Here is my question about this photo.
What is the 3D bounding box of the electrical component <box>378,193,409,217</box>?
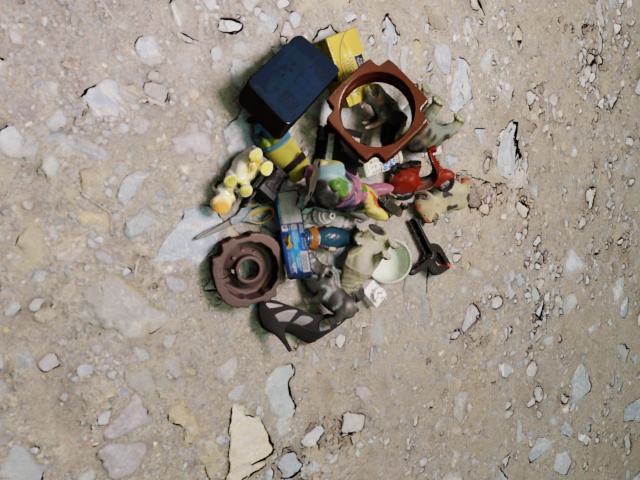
[{"bbox_3d":[0.186,-0.099,1.415,0.102,0.078,0.045,36,94,-27],"label":"electrical component"}]

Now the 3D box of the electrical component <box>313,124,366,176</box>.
[{"bbox_3d":[0.052,-0.218,1.335,0.134,0.058,0.114,8,93,-32],"label":"electrical component"}]

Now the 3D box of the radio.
[{"bbox_3d":[-0.068,-0.343,1.192,0.131,0.073,0.229,41,56,-9],"label":"radio"}]

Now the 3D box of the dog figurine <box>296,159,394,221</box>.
[{"bbox_3d":[0.070,-0.105,1.195,0.219,0.191,0.108,10,86,-18],"label":"dog figurine"}]

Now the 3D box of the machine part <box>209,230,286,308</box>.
[{"bbox_3d":[-0.166,0.065,1.221,0.179,0.056,0.179,-3,99,-22],"label":"machine part"}]

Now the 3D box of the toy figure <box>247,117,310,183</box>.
[{"bbox_3d":[-0.092,-0.211,1.228,0.082,0.089,0.180,-37,116,-15],"label":"toy figure"}]

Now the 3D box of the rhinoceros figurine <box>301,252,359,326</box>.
[{"bbox_3d":[0.015,0.117,1.308,0.190,0.112,0.073,51,28,13],"label":"rhinoceros figurine"}]

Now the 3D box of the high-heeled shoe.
[{"bbox_3d":[-0.044,0.183,1.331,0.249,0.086,0.145,-17,72,-47],"label":"high-heeled shoe"}]

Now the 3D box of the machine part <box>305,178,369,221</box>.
[{"bbox_3d":[0.058,-0.109,1.335,0.243,0.079,0.079,20,85,-34],"label":"machine part"}]

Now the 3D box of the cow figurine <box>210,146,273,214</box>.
[{"bbox_3d":[-0.186,-0.136,1.187,0.167,0.098,0.068,-46,121,2],"label":"cow figurine"}]

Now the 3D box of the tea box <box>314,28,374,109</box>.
[{"bbox_3d":[0.062,-0.416,1.313,0.098,0.068,0.169,-32,110,-24],"label":"tea box"}]

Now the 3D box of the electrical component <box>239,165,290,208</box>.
[{"bbox_3d":[-0.128,-0.109,1.207,0.047,0.075,0.119,41,63,-24],"label":"electrical component"}]

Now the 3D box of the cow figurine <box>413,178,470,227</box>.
[{"bbox_3d":[0.341,-0.108,1.514,0.195,0.086,0.127,-10,94,-31],"label":"cow figurine"}]

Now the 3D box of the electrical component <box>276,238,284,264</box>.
[{"bbox_3d":[-0.092,0.026,1.292,0.094,0.021,0.063,-3,97,-27],"label":"electrical component"}]

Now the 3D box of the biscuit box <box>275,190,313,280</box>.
[{"bbox_3d":[-0.062,-0.011,1.243,0.059,0.063,0.202,-9,83,-4],"label":"biscuit box"}]

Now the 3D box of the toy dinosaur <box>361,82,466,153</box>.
[{"bbox_3d":[0.263,-0.292,1.416,0.192,0.131,0.404,-45,149,20],"label":"toy dinosaur"}]

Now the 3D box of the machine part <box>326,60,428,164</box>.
[{"bbox_3d":[0.131,-0.290,1.237,0.201,0.087,0.201,-44,87,4],"label":"machine part"}]

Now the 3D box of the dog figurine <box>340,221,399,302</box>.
[{"bbox_3d":[0.103,0.061,1.388,0.121,0.190,0.172,34,33,8],"label":"dog figurine"}]

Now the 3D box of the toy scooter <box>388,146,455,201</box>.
[{"bbox_3d":[0.262,-0.180,1.413,0.184,0.075,0.135,-10,128,5],"label":"toy scooter"}]

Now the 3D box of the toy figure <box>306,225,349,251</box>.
[{"bbox_3d":[-0.002,-0.003,1.325,0.154,0.064,0.057,-1,133,-27],"label":"toy figure"}]
